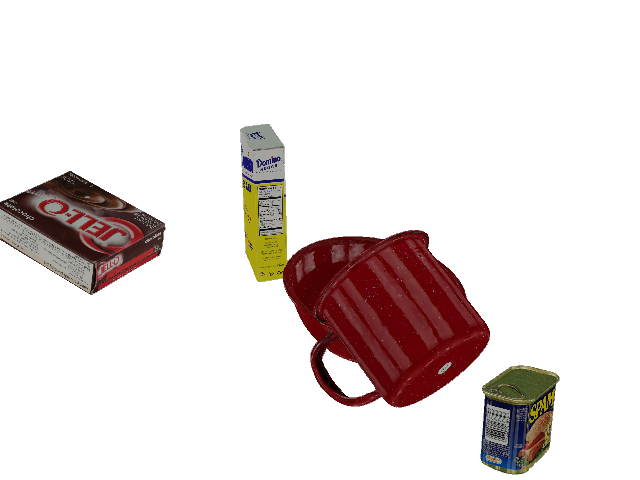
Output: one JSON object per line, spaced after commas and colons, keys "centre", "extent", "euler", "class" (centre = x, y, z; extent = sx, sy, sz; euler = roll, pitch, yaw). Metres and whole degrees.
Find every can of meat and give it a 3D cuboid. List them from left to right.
{"centre": [0.209, 0.189, 1.127], "extent": [0.058, 0.084, 0.101], "euler": [11, 16, 31], "class": "can of meat"}

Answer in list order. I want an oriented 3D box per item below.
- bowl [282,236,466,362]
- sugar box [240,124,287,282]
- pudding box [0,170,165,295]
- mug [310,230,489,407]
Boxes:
{"centre": [0.044, 0.061, 0.938], "extent": [0.162, 0.055, 0.162], "euler": [6, 30, -4], "class": "bowl"}
{"centre": [-0.071, -0.047, 1.328], "extent": [0.048, 0.176, 0.093], "euler": [-9, 25, -12], "class": "sugar box"}
{"centre": [-0.203, -0.008, 0.900], "extent": [0.114, 0.039, 0.089], "euler": [26, 32, 21], "class": "pudding box"}
{"centre": [0.046, 0.061, 0.694], "extent": [0.117, 0.081, 0.093], "euler": [-39, -23, 6], "class": "mug"}
